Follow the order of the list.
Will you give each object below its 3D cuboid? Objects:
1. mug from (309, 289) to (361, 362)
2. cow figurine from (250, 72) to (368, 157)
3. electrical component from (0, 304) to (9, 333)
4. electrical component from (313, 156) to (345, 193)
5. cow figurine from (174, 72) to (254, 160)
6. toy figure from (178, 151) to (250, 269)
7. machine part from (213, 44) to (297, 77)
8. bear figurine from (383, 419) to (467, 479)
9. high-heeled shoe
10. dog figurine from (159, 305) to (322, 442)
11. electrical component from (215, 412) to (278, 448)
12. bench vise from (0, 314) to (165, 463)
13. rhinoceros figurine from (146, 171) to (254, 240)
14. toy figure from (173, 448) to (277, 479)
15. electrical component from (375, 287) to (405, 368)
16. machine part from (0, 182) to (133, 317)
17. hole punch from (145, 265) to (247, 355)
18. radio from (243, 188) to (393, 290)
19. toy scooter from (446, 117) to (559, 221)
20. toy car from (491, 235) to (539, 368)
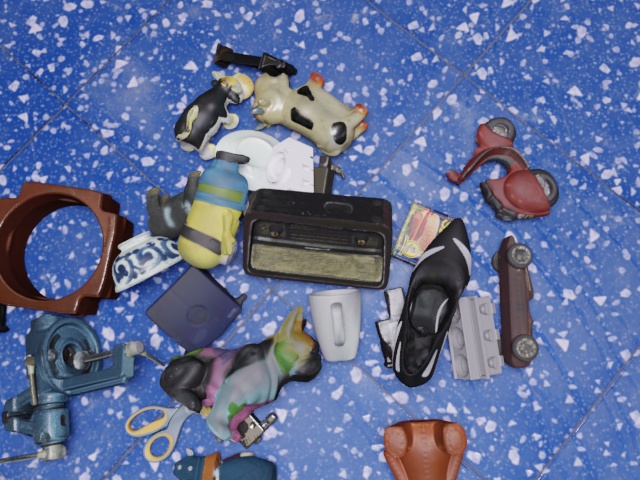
[{"bbox_3d":[0.030,0.133,0.827,0.081,0.109,0.107,-7,93,-6],"label":"mug"},{"bbox_3d":[-0.029,-0.211,0.897,0.195,0.085,0.127,37,76,10],"label":"cow figurine"},{"bbox_3d":[-0.579,0.095,0.874,0.115,0.058,0.134,-9,80,-2],"label":"electrical component"},{"bbox_3d":[-0.001,-0.087,0.896,0.078,0.045,0.102,-4,76,30],"label":"electrical component"},{"bbox_3d":[-0.178,-0.222,0.896,0.068,0.098,0.167,31,83,13],"label":"cow figurine"},{"bbox_3d":[-0.157,-0.045,0.807,0.089,0.082,0.180,11,93,4],"label":"toy figure"},{"bbox_3d":[-0.113,-0.305,0.925,0.139,0.084,0.039,15,107,13],"label":"machine part"},{"bbox_3d":[0.153,0.361,0.771,0.120,0.132,0.196,-2,74,7],"label":"bear figurine"},{"bbox_3d":[0.157,0.080,0.754,0.086,0.145,0.248,13,88,18],"label":"high-heeled shoe"},{"bbox_3d":[-0.108,0.183,0.813,0.192,0.108,0.219,32,69,20],"label":"dog figurine"},{"bbox_3d":[-0.117,0.292,0.842,0.094,0.021,0.063,-42,82,-6],"label":"electrical component"},{"bbox_3d":[-0.367,0.209,0.806,0.241,0.128,0.224,-17,60,17],"label":"bench vise"},{"bbox_3d":[-0.190,-0.052,0.879,0.190,0.073,0.112,-15,79,-1],"label":"rhinoceros figurine"},{"bbox_3d":[-0.145,0.356,0.814,0.155,0.064,0.057,3,118,7],"label":"toy figure"},{"bbox_3d":[0.124,0.137,0.848,0.075,0.047,0.119,-15,80,-1],"label":"electrical component"},{"bbox_3d":[-0.419,0.016,0.869,0.201,0.087,0.201,8,79,3],"label":"machine part"},{"bbox_3d":[-0.197,0.109,0.845,0.116,0.092,0.142,43,81,4],"label":"hole punch"},{"bbox_3d":[-0.002,-0.003,0.830,0.230,0.131,0.073,5,39,2],"label":"radio"},{"bbox_3d":[0.287,-0.100,0.871,0.135,0.075,0.184,-29,77,-4],"label":"toy scooter"},{"bbox_3d":[0.304,0.094,0.829,0.053,0.089,0.202,1,79,3],"label":"toy car"}]
